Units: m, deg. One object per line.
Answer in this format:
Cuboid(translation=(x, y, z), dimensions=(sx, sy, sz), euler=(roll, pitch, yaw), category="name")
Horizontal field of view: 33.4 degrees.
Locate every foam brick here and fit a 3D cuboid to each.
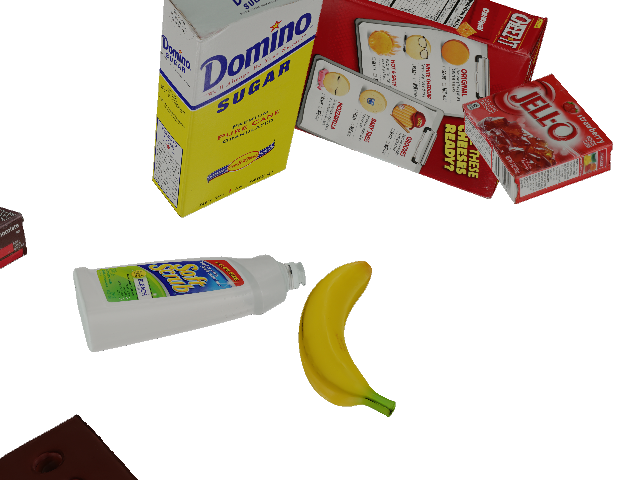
Cuboid(translation=(-0.111, 0.131, 0.494), dimensions=(0.052, 0.051, 0.078), euler=(-29, 42, -29), category="foam brick")

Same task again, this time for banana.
Cuboid(translation=(0.015, 0.075, 0.872), dimensions=(0.069, 0.037, 0.198), euler=(15, 32, -13), category="banana")

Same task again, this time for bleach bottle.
Cuboid(translation=(-0.142, 0.056, 1.194), dimensions=(0.250, 0.068, 0.103), euler=(-11, 36, -15), category="bleach bottle")

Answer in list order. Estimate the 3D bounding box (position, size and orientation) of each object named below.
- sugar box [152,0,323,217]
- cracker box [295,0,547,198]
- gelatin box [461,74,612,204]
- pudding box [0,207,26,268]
Cuboid(translation=(-0.056, -0.096, 0.685), dimensions=(0.093, 0.048, 0.176), euler=(-28, -22, -26), category="sugar box")
Cuboid(translation=(0.075, -0.148, 0.944), dimensions=(0.214, 0.164, 0.072), euler=(20, 49, 12), category="cracker box")
Cuboid(translation=(0.150, -0.073, 0.748), dimensions=(0.073, 0.030, 0.089), euler=(-19, 46, -6), category="gelatin box")
Cuboid(translation=(-0.283, 0.001, 0.763), dimensions=(0.114, 0.039, 0.089), euler=(13, 30, 27), category="pudding box")
